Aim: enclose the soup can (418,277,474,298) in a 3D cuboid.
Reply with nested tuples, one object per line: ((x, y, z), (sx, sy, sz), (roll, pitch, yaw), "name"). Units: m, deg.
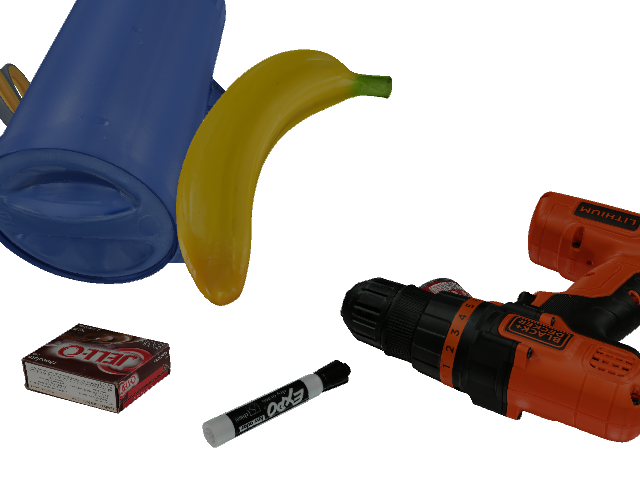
((0.129, 0.087, 0.973), (0.068, 0.068, 0.102), (0, 26, -28), "soup can")

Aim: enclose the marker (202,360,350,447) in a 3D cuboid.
((-0.028, 0.113, 0.756), (0.120, 0.020, 0.020), (-22, 12, -31), "marker")

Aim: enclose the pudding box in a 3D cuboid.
((-0.216, 0.122, 1.032), (0.114, 0.039, 0.089), (7, 21, 24), "pudding box")

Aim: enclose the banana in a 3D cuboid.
((-0.029, -0.047, 0.533), (0.070, 0.037, 0.197), (19, 46, 16), "banana")

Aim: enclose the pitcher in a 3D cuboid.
((-0.131, -0.095, 0.757), (0.145, 0.242, 0.149), (-10, -43, 23), "pitcher")

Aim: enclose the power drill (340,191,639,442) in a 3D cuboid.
((0.129, 0.035, 0.646), (0.185, 0.057, 0.187), (20, 36, 26), "power drill")

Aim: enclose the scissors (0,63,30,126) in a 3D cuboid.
((-0.237, -0.076, 0.937), (0.016, 0.201, 0.096), (-27, 25, 9), "scissors")
